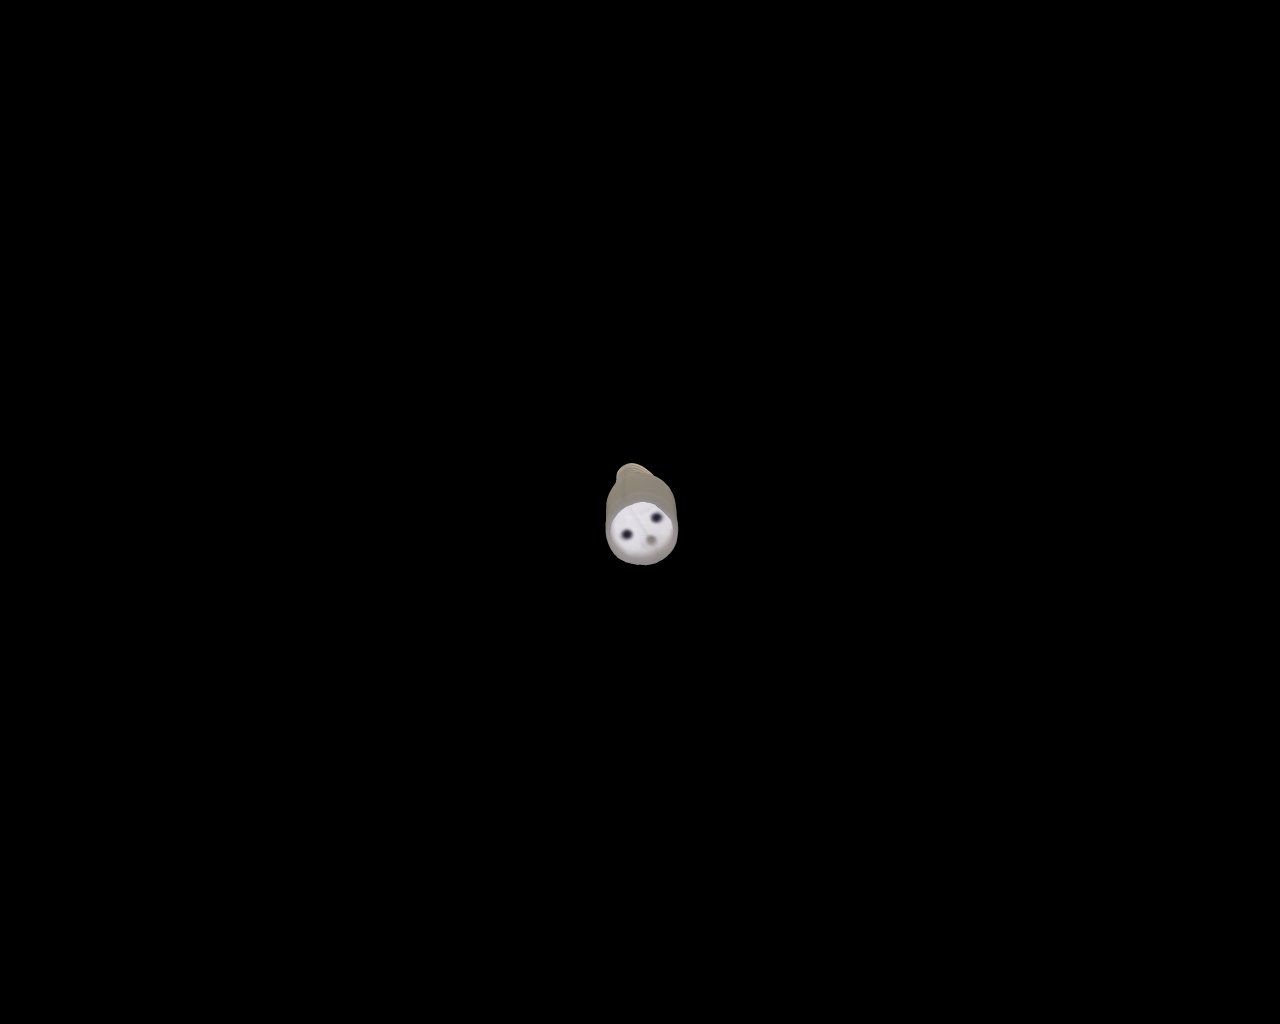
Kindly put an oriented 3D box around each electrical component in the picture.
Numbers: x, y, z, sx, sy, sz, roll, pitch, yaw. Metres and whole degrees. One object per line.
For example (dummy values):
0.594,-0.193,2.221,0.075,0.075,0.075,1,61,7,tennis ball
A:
0.001,-0.003,0.650,0.043,0.043,0.081,0,23,0,electrical component
